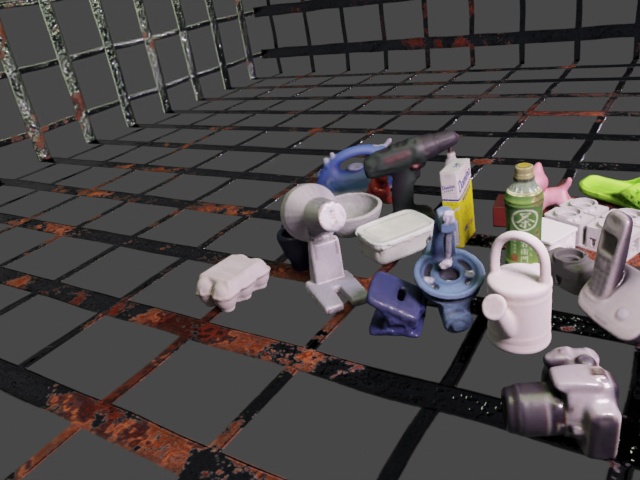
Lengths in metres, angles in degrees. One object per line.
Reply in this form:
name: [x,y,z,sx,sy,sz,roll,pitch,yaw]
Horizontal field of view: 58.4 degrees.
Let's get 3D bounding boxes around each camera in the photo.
camera: [0.311,0.204,0.758,0.136,0.101,0.143,-4,26,10]

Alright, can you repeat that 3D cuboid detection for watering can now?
watering can: [0.313,0.080,0.903,0.100,0.194,0.173,1,28,20]

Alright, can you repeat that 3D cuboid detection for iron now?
iron: [0.094,-0.201,1.608,0.258,0.142,0.118,-9,26,0]

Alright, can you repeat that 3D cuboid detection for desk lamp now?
desk lamp: [0.010,0.004,1.135,0.118,0.214,0.202,-18,27,-16]

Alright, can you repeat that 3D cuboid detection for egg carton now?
egg carton: [-0.181,0.086,1.197,0.107,0.069,0.151,11,32,36]

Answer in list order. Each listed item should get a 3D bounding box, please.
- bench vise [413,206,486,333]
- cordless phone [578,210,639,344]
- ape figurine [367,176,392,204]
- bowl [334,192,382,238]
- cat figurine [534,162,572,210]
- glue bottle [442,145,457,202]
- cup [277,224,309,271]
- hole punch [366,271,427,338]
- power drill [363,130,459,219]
bench vise: [0.208,0.028,1.014,0.122,0.220,0.207,-16,27,-14]
cordless phone: [0.484,0.056,0.905,0.094,0.185,0.147,-14,26,-10]
ape figurine: [0.161,-0.148,1.536,0.075,0.092,0.078,9,32,33]
bowl: [0.071,-0.051,1.387,0.167,0.075,0.167,-7,26,4]
cat figurine: [0.520,-0.121,1.331,0.127,0.118,0.067,3,28,23]
glue bottle: [0.326,-0.163,1.417,0.037,0.173,0.078,7,30,30]
cup: [-0.050,0.015,1.269,0.092,0.095,0.117,-22,29,-24]
hole punch: [0.138,0.110,1.017,0.101,0.091,0.109,-1,27,17]
power drill: [0.224,-0.151,1.386,0.229,0.209,0.075,-8,26,2]
